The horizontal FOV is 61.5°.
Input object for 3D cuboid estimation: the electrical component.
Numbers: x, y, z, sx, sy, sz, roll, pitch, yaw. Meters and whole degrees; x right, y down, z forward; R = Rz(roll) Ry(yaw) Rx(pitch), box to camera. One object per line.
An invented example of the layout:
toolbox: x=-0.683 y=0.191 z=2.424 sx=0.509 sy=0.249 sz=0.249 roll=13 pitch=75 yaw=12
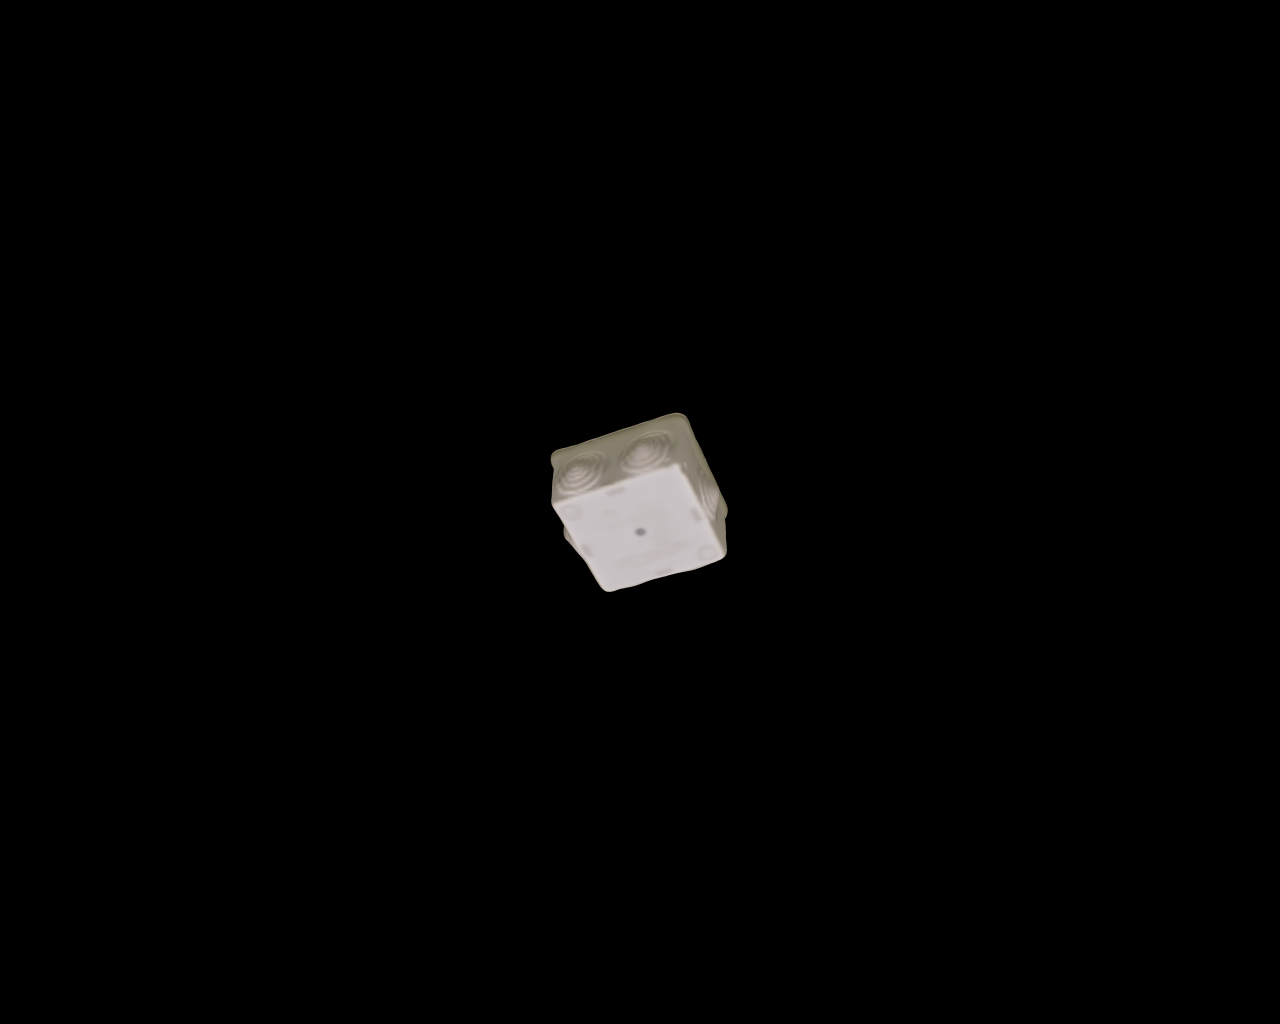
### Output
electrical component: x=0.001 y=-0.003 z=0.650 sx=0.100 sy=0.099 sz=0.048 roll=-17 pitch=39 yaw=14
